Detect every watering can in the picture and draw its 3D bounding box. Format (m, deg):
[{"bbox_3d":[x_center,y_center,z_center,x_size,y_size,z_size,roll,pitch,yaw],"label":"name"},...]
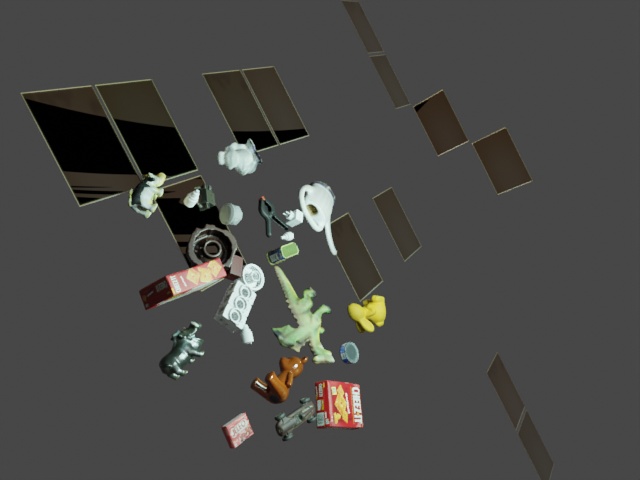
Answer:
[{"bbox_3d":[0.007,-0.116,2.295,0.342,0.103,0.230,58,36,-29],"label":"watering can"}]

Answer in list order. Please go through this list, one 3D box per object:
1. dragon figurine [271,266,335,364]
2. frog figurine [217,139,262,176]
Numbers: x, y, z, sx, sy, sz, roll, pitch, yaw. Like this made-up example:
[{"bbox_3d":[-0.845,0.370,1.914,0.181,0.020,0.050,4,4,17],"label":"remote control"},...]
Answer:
[{"bbox_3d":[-0.088,0.300,1.932,0.411,0.120,0.247,45,36,3],"label":"dragon figurine"},{"bbox_3d":[-0.327,-0.319,2.043,0.160,0.122,0.137,-22,97,-16],"label":"frog figurine"}]
